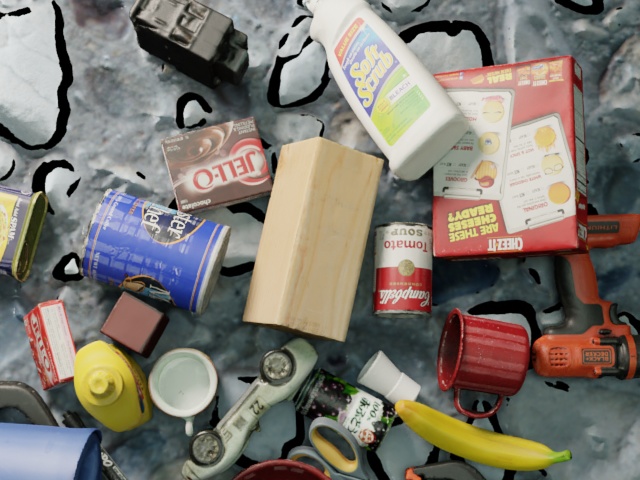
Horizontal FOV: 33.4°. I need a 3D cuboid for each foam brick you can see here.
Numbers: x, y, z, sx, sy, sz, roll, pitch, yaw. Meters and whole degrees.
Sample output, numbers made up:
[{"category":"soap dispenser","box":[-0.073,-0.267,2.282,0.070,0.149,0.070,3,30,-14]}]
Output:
[{"category":"foam brick","box":[-0.202,0.094,1.176,0.051,0.078,0.053,29,79,2]}]

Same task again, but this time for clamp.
[{"category":"clamp","box":[0.170,0.306,1.184,0.171,0.039,0.120,17,75,5]},{"category":"clamp","box":[-0.379,0.196,1.172,0.210,0.036,0.164,32,84,-1]}]

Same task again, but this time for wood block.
[{"category":"wood block","box":[-0.007,0.002,1.180,0.090,0.091,0.206,17,80,-26]}]

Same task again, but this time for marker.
[{"category":"marker","box":[-0.245,0.239,1.182,0.020,0.020,0.121,-39,86,-8]}]

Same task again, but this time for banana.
[{"category":"banana","box":[0.175,0.219,1.184,0.198,0.070,0.037,15,49,2]}]

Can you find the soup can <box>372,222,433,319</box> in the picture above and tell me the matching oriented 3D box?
[{"category":"soup can","box":[0.094,0.036,1.205,0.068,0.068,0.102,3,81,-3]}]

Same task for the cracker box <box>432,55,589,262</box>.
[{"category":"cracker box","box":[0.212,-0.087,1.197,0.164,0.072,0.214,-4,81,27]}]

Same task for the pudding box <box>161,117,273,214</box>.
[{"category":"pudding box","box":[-0.117,-0.083,1.225,0.113,0.039,0.090,-15,84,-5]}]

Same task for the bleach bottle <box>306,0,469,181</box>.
[{"category":"bleach bottle","box":[0.058,-0.190,1.216,0.103,0.068,0.251,-44,65,15]}]

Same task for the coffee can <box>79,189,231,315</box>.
[{"category":"coffee can","box":[-0.180,0.013,1.175,0.140,0.103,0.103,18,81,0]}]

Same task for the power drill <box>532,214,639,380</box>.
[{"category":"power drill","box":[0.332,0.066,1.217,0.184,0.057,0.187,0,82,-3]}]

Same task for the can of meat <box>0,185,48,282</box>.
[{"category":"can of meat","box":[-0.361,-0.012,1.193,0.084,0.057,0.102,13,81,1]}]

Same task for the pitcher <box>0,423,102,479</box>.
[{"category":"pitcher","box":[-0.350,0.249,1.078,0.243,0.149,0.145,6,70,3]}]

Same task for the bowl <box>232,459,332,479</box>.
[{"category":"bowl","box":[-0.043,0.320,1.162,0.162,0.055,0.162,0,82,-3]}]

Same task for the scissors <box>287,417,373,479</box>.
[{"category":"scissors","box":[0.040,0.283,1.187,0.096,0.016,0.201,-29,105,24]}]

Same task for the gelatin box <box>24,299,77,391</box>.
[{"category":"gelatin box","box":[-0.294,0.116,1.168,0.030,0.073,0.089,-14,82,-31]}]

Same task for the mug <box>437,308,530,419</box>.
[{"category":"mug","box":[0.180,0.140,1.183,0.081,0.093,0.117,10,77,-7]}]

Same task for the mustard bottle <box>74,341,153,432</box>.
[{"category":"mustard bottle","box":[-0.217,0.152,1.108,0.058,0.192,0.096,-25,84,-7]}]
